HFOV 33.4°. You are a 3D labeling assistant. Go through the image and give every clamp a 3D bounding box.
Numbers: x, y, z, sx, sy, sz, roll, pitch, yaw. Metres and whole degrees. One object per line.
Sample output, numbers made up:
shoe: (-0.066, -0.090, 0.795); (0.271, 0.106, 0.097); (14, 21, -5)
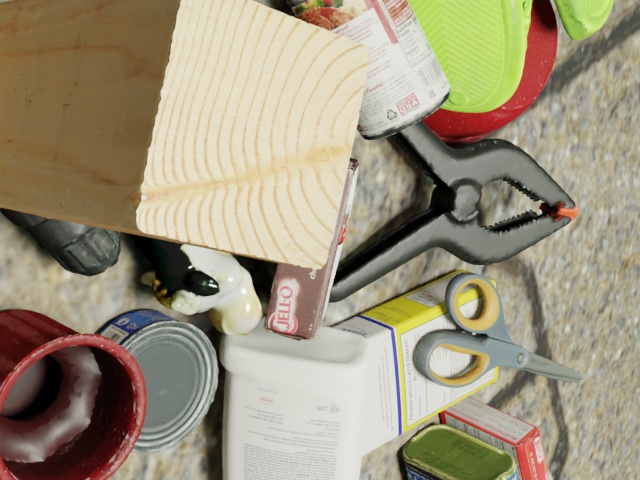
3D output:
clamp: (0.091, -0.021, 0.780); (0.209, 0.036, 0.164); (12, 98, -24)

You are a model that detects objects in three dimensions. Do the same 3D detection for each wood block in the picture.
wood block: (-0.088, -0.049, 0.456); (0.090, 0.207, 0.090); (13, 88, -42)

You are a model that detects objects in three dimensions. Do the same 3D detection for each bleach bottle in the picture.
bleach bottle: (-0.027, 0.182, 0.735); (0.068, 0.102, 0.251); (-64, 162, -69)

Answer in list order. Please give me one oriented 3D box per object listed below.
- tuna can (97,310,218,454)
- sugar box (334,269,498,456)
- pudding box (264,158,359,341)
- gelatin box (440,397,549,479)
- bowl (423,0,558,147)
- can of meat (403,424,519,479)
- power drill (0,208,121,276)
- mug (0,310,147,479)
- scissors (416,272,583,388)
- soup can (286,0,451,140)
tuna can: (-0.108, 0.087, 0.667); (0.085, 0.034, 0.086); (-13, 111, -38)
sugar box: (0.062, 0.094, 0.811); (0.175, 0.048, 0.093); (-19, 114, -33)
pudding box: (-0.005, 0.001, 0.693); (0.039, 0.090, 0.113); (14, 99, 2)
gelatin box: (0.144, 0.174, 0.875); (0.030, 0.089, 0.073); (-33, 122, -30)
bowl: (0.127, -0.146, 0.792); (0.161, 0.055, 0.162); (-13, 110, -38)
can of meat: (0.116, 0.205, 0.853); (0.057, 0.102, 0.084); (-30, 118, -30)
power drill: (-0.207, -0.002, 0.540); (0.187, 0.057, 0.184); (-49, 125, -23)
mug: (-0.153, 0.096, 0.596); (0.093, 0.082, 0.117); (-37, 124, -28)
scissors: (0.151, 0.073, 0.838); (0.201, 0.016, 0.096); (1, 99, -41)
soup can: (0.033, -0.124, 0.680); (0.068, 0.069, 0.102); (-39, 110, -27)
